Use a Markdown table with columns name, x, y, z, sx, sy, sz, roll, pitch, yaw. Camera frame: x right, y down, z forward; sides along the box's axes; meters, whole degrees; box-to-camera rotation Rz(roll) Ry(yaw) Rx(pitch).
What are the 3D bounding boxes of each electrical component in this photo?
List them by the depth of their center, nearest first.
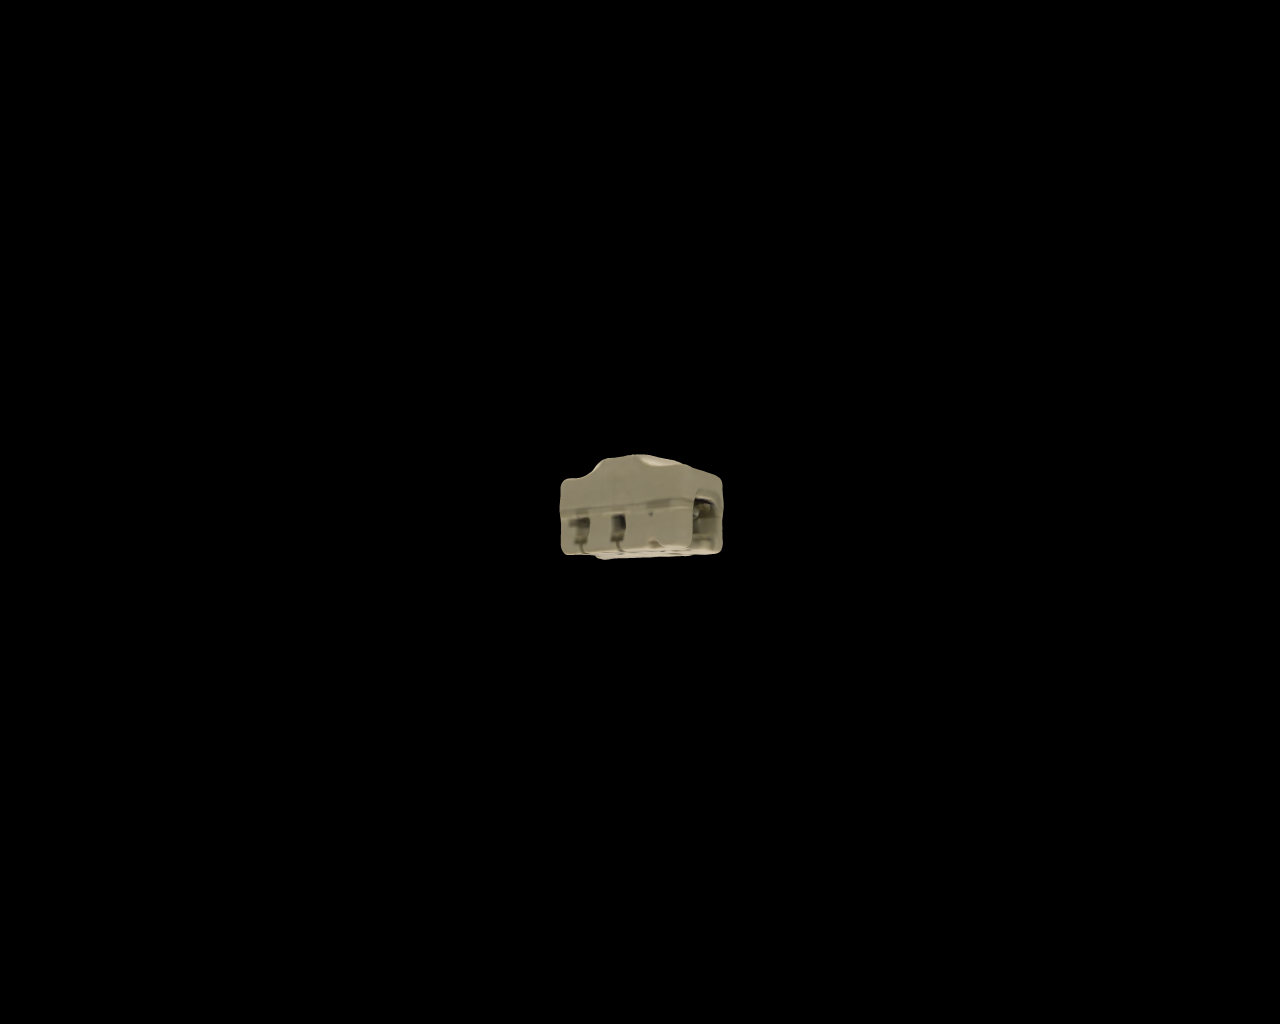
| name | x | y | z | sx | sy | sz | roll | pitch | yaw |
| --- | --- | --- | --- | --- | --- | --- | --- | --- | --- |
| electrical component | 0.001 | -0.003 | 0.650 | 0.089 | 0.055 | 0.050 | -5 | -10 | 32 |
